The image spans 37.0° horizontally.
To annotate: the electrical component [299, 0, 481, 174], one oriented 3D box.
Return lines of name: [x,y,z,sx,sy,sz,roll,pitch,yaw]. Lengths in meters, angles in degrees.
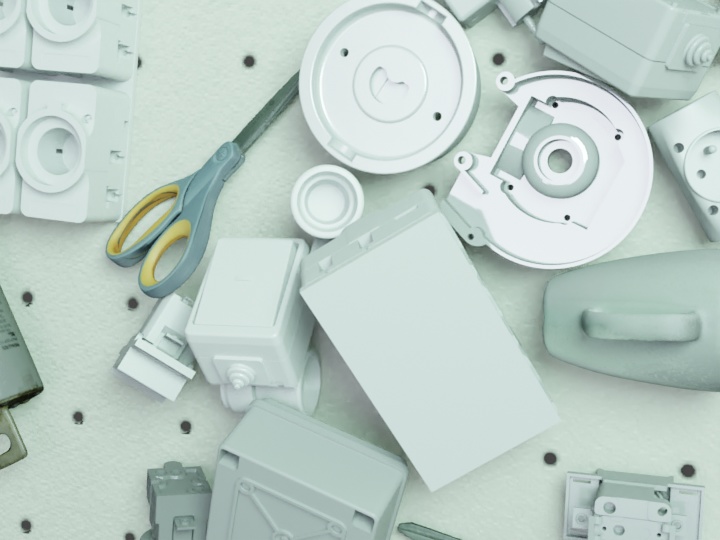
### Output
electrical component: [0.023,-0.112,0.660,0.108,0.060,0.108,1,94,15]

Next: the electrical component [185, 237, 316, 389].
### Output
electrical component: [-0.067,0.028,0.669,0.062,0.061,0.096,1,50,15]

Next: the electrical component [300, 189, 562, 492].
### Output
electrical component: [0.040,0.040,0.634,0.089,0.061,0.150,-30,109,6]

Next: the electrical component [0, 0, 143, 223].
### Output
electrical component: [-0.213,-0.129,0.725,0.105,0.060,0.186,7,95,15]

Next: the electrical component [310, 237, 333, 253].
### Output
electrical component: [0.000,0.000,0.681,0.055,0.045,0.045,0,93,15]

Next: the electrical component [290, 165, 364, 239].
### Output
electrical component: [-0.021,-0.042,0.674,0.044,0.065,0.044,0,93,-3]

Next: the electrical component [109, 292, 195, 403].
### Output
electrical component: [-0.128,0.049,0.706,0.042,0.081,0.063,32,73,-13]

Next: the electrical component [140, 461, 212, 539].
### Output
electrical component: [-0.123,0.167,0.721,0.048,0.066,0.055,1,103,-19]

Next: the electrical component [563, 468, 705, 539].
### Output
electrical component: [0.161,0.147,0.636,0.081,0.064,0.042,3,95,15]

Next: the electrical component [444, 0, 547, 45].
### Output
electrical component: [0.096,-0.172,0.644,0.083,0.047,0.075,-36,89,15]

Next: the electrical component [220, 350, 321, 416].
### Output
electrical component: [-0.058,0.073,0.702,0.055,0.045,0.045,2,94,16]

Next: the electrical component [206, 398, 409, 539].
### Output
electrical component: [-0.035,0.151,0.673,0.109,0.056,0.108,22,127,13]

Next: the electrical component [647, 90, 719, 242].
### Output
electrical component: [0.219,-0.068,0.617,0.079,0.044,0.077,-29,90,5]

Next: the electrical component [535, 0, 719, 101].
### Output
electrical component: [0.155,-0.130,0.601,0.096,0.062,0.061,44,125,37]
